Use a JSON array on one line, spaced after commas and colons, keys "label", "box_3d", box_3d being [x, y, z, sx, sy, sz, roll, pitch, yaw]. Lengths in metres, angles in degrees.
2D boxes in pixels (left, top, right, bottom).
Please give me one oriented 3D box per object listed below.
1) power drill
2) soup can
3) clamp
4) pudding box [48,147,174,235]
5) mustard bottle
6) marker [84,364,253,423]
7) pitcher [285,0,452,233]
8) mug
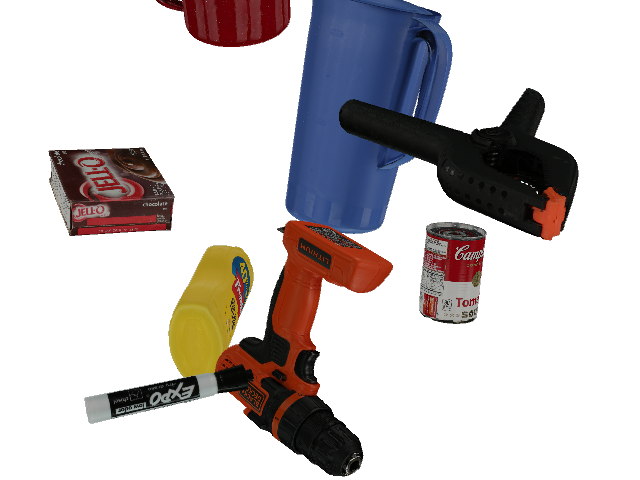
[{"label": "power drill", "box_3d": [-0.006, 0.090, 0.937, 0.057, 0.188, 0.185, 9, 18, -48]}, {"label": "soup can", "box_3d": [0.149, 0.036, 1.215, 0.068, 0.102, 0.068, 4, 15, -1]}, {"label": "clamp", "box_3d": [0.106, -0.060, 0.742, 0.164, 0.036, 0.210, -3, 28, -8]}, {"label": "pudding box", "box_3d": [-0.187, -0.045, 0.944, 0.089, 0.039, 0.114, -3, 26, -23]}, {"label": "mustard bottle", "box_3d": [-0.110, 0.060, 1.145, 0.058, 0.096, 0.191, 2, 29, 9]}, {"label": "marker", "box_3d": [-0.106, 0.108, 0.762, 0.121, 0.020, 0.020, -10, 3, -17]}, {"label": "pitcher", "box_3d": [0.043, -0.132, 1.105, 0.145, 0.243, 0.149, 11, 17, -2]}, {"label": "mug", "box_3d": [-0.077, -0.198, 0.799, 0.117, 0.081, 0.093, 1, 37, 5]}]
